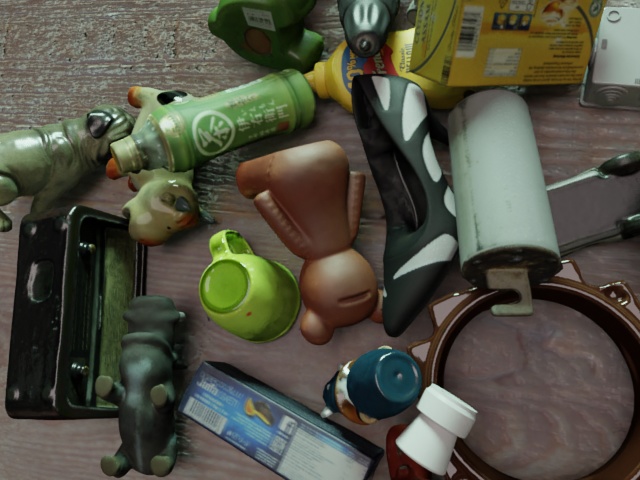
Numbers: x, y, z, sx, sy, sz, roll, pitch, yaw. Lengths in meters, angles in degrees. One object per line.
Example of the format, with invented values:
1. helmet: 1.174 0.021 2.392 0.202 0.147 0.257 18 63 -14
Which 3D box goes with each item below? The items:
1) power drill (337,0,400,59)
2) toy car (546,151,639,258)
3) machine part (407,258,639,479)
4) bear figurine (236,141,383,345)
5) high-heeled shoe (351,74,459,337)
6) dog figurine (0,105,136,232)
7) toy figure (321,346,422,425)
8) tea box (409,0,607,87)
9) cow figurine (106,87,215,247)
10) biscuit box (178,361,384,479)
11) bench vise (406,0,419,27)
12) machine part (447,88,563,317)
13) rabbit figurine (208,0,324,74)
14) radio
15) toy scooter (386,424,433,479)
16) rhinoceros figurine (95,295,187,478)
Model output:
1. power drill: 0.014 -0.308 0.548 0.086 0.207 0.232 -33 24 34
2. toy car: 0.238 -0.023 0.513 0.202 0.056 0.073 -19 78 13
3. machine part: 0.191 0.130 0.471 0.201 0.087 0.201 -20 70 12
4. bear figurine: 0.000 -0.001 0.561 0.120 0.132 0.195 -19 100 -18
5. high-heeled shoe: 0.063 -0.045 0.518 0.145 0.086 0.248 26 69 -11
6. dog figurine: -0.335 -0.112 0.651 0.190 0.172 0.121 -40 80 12
7. toy figure: 0.041 0.138 0.493 0.064 0.154 0.058 -39 83 -26
8. tea box: 0.177 -0.199 0.505 0.068 0.169 0.098 -133 42 -51
9. cow figurine: -0.182 -0.086 0.643 0.127 0.085 0.195 5 75 21
10. biscuit box: -0.041 0.190 0.538 0.203 0.062 0.059 24 85 21
11. bench vise: 0.165 -0.312 0.563 0.224 0.128 0.240 15 64 27
12. machine part: 0.156 -0.046 0.468 0.079 0.079 0.243 -7 56 15
13. rabbit figurine: -0.050 -0.297 0.656 0.159 0.121 0.170 13 62 26
14. radio: -0.263 0.081 0.596 0.073 0.131 0.229 -9 74 17
15. toy scooter: 0.080 0.252 0.447 0.075 0.135 0.184 -12 74 12
16. rhinoceros figurine: -0.178 0.154 0.568 0.073 0.112 0.190 -1 88 5
